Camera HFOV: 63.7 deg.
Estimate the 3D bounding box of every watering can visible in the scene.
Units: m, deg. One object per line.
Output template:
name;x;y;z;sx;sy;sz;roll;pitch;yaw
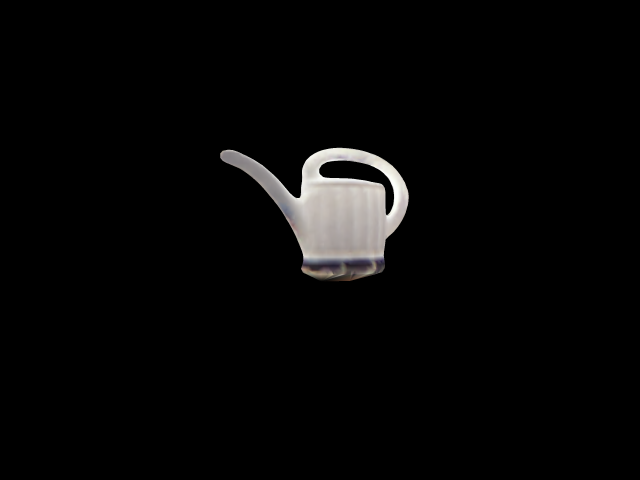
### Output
watering can;0.003;-0.043;0.850;0.348;0.225;0.104;0;-2;-28
